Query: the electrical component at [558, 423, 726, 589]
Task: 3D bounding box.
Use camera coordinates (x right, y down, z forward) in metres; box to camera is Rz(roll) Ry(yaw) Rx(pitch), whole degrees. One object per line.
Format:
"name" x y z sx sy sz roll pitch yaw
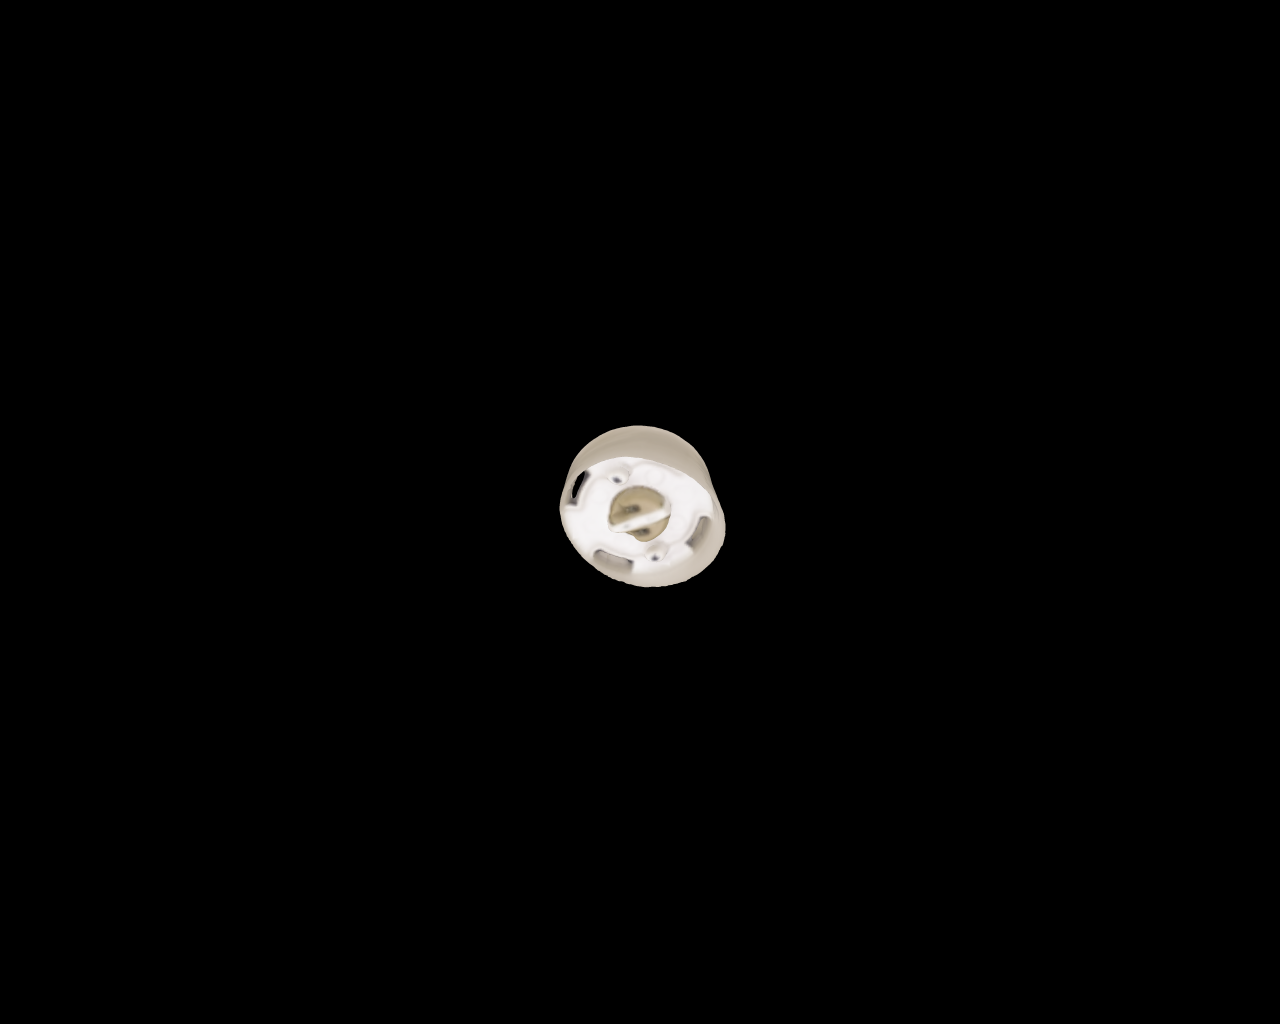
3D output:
"electrical component" 0.001 -0.003 0.650 0.099 0.099 0.064 0 32 0
